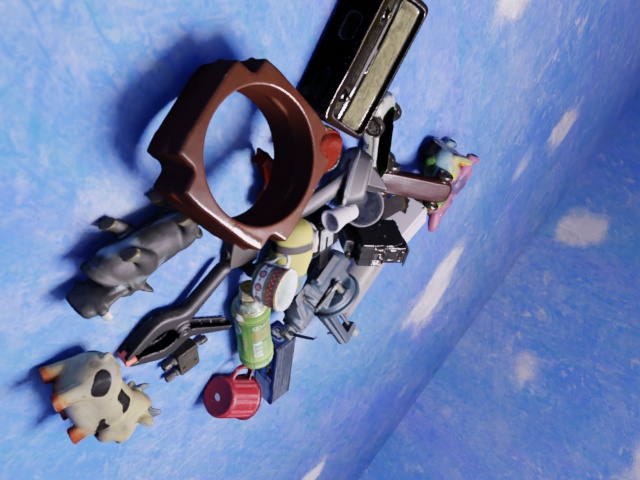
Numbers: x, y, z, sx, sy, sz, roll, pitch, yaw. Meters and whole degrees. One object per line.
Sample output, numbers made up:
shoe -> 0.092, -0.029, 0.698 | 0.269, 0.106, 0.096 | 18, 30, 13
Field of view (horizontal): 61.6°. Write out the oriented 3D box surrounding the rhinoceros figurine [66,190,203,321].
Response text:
rhinoceros figurine -> -0.238, 0.021, 0.689 | 0.190, 0.073, 0.112 | -43, 161, -25

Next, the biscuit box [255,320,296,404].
biscuit box -> -0.100, 0.269, 1.174 | 0.063, 0.059, 0.202 | -29, 143, -38

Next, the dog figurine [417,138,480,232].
dog figurine -> 0.279, -0.126, 1.292 | 0.191, 0.109, 0.219 | -13, 133, -53

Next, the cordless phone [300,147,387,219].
cordless phone -> 0.012, -0.082, 0.939 | 0.184, 0.088, 0.147 | -33, -169, -2

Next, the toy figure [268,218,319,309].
toy figure -> -0.060, 0.041, 0.972 | 0.089, 0.082, 0.180 | -11, 133, -50

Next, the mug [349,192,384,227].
mug -> 0.076, -0.059, 1.074 | 0.110, 0.081, 0.107 | -26, 175, 8

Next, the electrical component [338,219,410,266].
electrical component -> 0.107, 0.001, 1.126 | 0.134, 0.115, 0.058 | 1, 124, -17

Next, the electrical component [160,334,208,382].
electrical component -> -0.234, 0.205, 0.937 | 0.094, 0.021, 0.063 | -37, 147, -33

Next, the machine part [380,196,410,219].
machine part -> 0.140, -0.060, 1.211 | 0.139, 0.039, 0.084 | -30, 136, -20

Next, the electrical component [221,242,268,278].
electrical component -> -0.119, 0.014, 0.885 | 0.078, 0.045, 0.102 | -19, 135, -51

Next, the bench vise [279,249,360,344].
bench vise -> 0.014, 0.148, 1.127 | 0.240, 0.129, 0.223 | 57, 46, -37

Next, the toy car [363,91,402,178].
toy car -> 0.109, -0.186, 1.015 | 0.073, 0.056, 0.201 | -45, 152, -31

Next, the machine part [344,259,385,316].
machine part -> 0.084, 0.088, 1.243 | 0.243, 0.079, 0.079 | -58, 152, 8

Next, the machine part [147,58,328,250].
machine part -> -0.096, -0.105, 0.673 | 0.201, 0.087, 0.201 | 42, 68, -44

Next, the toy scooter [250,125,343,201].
toy scooter -> -0.044, -0.122, 0.829 | 0.184, 0.075, 0.135 | -47, 150, -5

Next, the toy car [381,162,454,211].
toy car -> 0.196, -0.120, 1.164 | 0.202, 0.053, 0.089 | 7, 125, -22

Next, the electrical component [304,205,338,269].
electrical component -> -0.002, -0.003, 1.045 | 0.075, 0.048, 0.119 | -36, 147, -32

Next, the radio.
radio -> 0.063, -0.280, 0.820 | 0.131, 0.073, 0.229 | 4, 116, -59

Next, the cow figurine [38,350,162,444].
cow figurine -> -0.308, 0.229, 0.775 | 0.127, 0.086, 0.194 | -23, 139, -24
